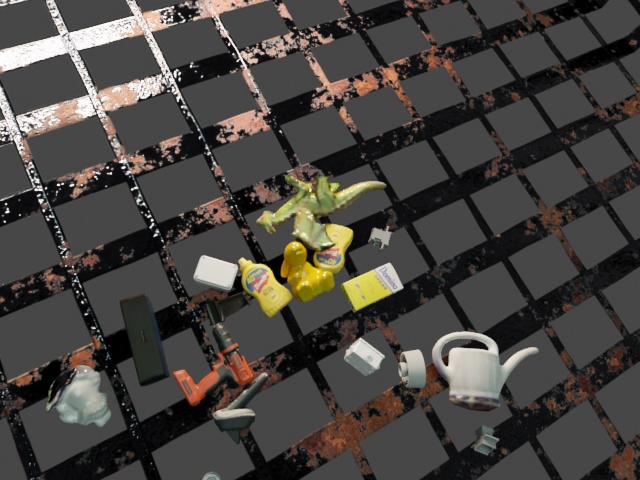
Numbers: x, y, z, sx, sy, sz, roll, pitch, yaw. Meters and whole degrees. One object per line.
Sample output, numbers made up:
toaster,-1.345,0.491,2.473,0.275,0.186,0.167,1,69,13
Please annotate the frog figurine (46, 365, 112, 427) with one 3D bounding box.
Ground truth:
frog figurine,-0.608,0.406,1.329,0.157,0.122,0.140,43,53,-33

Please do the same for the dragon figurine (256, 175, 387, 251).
dragon figurine,0.005,-0.081,1.607,0.120,0.410,0.246,83,8,-73

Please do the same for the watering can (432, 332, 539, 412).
watering can,0.502,0.397,1.544,0.102,0.347,0.228,119,-22,-68
